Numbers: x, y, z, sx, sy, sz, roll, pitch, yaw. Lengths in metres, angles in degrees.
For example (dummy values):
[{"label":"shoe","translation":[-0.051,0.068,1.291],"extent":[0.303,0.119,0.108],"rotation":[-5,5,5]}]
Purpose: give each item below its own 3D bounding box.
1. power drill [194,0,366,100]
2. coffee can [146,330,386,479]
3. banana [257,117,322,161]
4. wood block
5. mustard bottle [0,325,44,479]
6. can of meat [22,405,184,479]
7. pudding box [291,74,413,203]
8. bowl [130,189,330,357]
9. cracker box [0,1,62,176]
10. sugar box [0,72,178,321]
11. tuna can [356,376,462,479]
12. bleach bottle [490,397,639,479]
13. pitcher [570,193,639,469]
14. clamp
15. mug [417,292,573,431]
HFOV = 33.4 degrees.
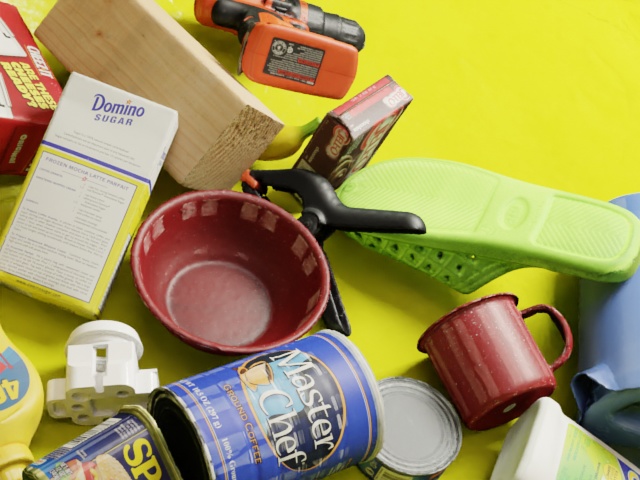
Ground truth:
[{"label":"power drill","translation":[-0.023,-0.193,1.033],"extent":[0.184,0.057,0.188],"rotation":[9,22,-19]},{"label":"coffee can","translation":[-0.039,0.132,0.763],"extent":[0.140,0.103,0.103],"rotation":[-16,58,-29]},{"label":"banana","translation":[-0.087,-0.126,0.993],"extent":[0.198,0.037,0.069],"rotation":[33,90,19]},{"label":"wood block","translation":[-0.142,-0.142,0.944],"extent":[0.206,0.090,0.090],"rotation":[44,10,18]},{"label":"mustard bottle","translation":[-0.249,0.103,0.745],"extent":[0.096,0.058,0.192],"rotation":[-19,60,-31]},{"label":"can of meat","translation":[-0.138,0.174,0.705],"extent":[0.083,0.058,0.102],"rotation":[-28,99,-32]},{"label":"pudding box","translation":[0.025,-0.088,0.962],"extent":[0.039,0.114,0.089],"rotation":[48,51,8]},{"label":"bowl","translation":[-0.076,0.037,0.862],"extent":[0.162,0.055,0.162],"rotation":[9,49,-11]},{"label":"cracker box","translation":[-0.323,-0.135,0.863],"extent":[0.213,0.072,0.164],"rotation":[4,46,-50]},{"label":"sugar box","translation":[-0.185,-0.035,0.843],"extent":[0.093,0.048,0.176],"rotation":[21,74,-2]},{"label":"tuna can","translation":[0.064,0.151,0.829],"extent":[0.086,0.034,0.086],"rotation":[10,49,-11]},{"label":"bleach bottle","translation":[0.251,0.228,0.806],"extent":[0.251,0.068,0.102],"rotation":[32,43,1]},{"label":"pitcher","translation":[0.291,0.080,0.912],"extent":[0.145,0.149,0.242],"rotation":[-7,42,18]},{"label":"clamp","translation":[-0.006,0.001,0.912],"extent":[0.172,0.039,0.120],"rotation":[28,84,27]},{"label":"mug","translation":[0.148,0.096,0.860],"extent":[0.117,0.093,0.081],"rotation":[-26,65,1]}]
